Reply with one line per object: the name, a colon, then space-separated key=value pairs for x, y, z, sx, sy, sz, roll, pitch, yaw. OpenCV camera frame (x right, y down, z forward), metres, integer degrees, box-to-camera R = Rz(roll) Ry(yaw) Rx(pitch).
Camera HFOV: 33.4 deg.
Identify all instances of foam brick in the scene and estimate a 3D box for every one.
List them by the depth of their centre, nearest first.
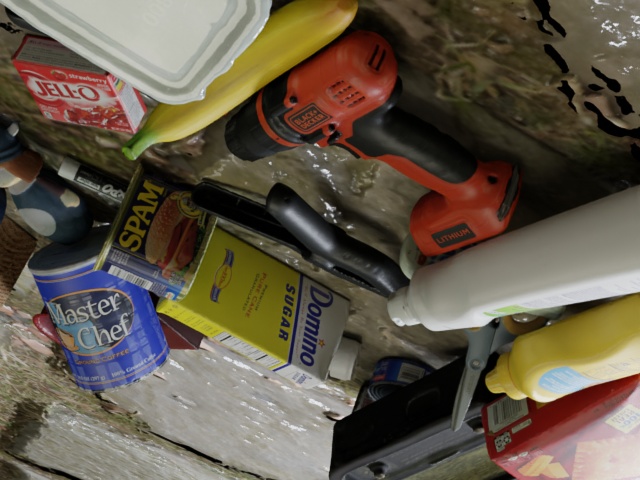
foam brick: x=-0.166 y=0.080 z=1.177 sx=0.051 sy=0.053 sz=0.078 roll=-2 pitch=146 yaw=37

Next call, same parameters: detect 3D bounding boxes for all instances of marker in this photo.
marker: x=-0.186 y=-0.044 z=1.000 sx=0.121 sy=0.020 sz=0.020 roll=25 pitch=152 yaw=-8

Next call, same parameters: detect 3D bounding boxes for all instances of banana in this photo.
banana: x=-0.048 y=-0.113 z=0.715 sx=0.198 sy=0.069 sz=0.037 roll=-31 pitch=117 yaw=27

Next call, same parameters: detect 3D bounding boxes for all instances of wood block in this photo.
wood block: x=-0.431 y=0.019 z=1.207 sx=0.207 sy=0.090 sz=0.090 roll=-3 pitch=144 yaw=39

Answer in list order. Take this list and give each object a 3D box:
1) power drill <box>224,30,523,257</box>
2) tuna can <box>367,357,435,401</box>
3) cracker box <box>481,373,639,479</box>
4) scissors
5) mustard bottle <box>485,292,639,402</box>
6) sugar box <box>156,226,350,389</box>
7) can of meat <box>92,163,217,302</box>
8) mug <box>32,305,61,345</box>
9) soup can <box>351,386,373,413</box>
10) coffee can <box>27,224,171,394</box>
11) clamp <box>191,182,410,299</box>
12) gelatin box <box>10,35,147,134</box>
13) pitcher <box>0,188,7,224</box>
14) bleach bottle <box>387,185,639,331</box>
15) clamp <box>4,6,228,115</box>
power drill: x=0.038 y=-0.060 z=0.775 sx=0.187 sy=0.057 sz=0.185 roll=33 pitch=152 yaw=-22
tuna can: x=0.097 y=0.161 z=1.159 sx=0.086 sy=0.033 sz=0.086 roll=16 pitch=152 yaw=9
cracker box: x=0.280 y=0.192 z=0.983 sx=0.164 sy=0.072 sz=0.213 roll=-36 pitch=121 yaw=28
scissors: x=0.160 y=0.102 z=0.955 sx=0.096 sy=0.016 sz=0.202 roll=1 pitch=126 yaw=13
mustard bottle: x=0.215 y=0.090 z=0.864 sx=0.192 sy=0.058 sz=0.096 roll=-27 pitch=151 yaw=38
sugar box: x=-0.061 y=0.063 z=1.028 sx=0.176 sy=0.093 sz=0.048 roll=28 pitch=152 yaw=-15
can of meat: x=-0.145 y=-0.004 z=0.956 sx=0.084 sy=0.102 sz=0.058 roll=24 pitch=153 yaw=-11
mug: x=-0.255 y=0.070 z=1.186 sx=0.093 sy=0.081 sz=0.117 roll=34 pitch=150 yaw=-24
soup can: x=0.086 y=0.215 z=1.227 sx=0.102 sy=0.068 sz=0.068 roll=18 pitch=153 yaw=7
coffee can: x=-0.221 y=0.069 z=1.078 sx=0.103 sy=0.102 sz=0.140 roll=-1 pitch=115 yaw=36
clamp: x=-0.006 y=0.001 z=0.925 sx=0.209 sy=0.036 sz=0.165 roll=31 pitch=169 yaw=-34
gelatin box: x=-0.191 y=-0.123 z=0.850 sx=0.089 sy=0.030 sz=0.073 roll=12 pitch=151 yaw=17
pitcher: x=-0.393 y=-0.088 z=0.968 sx=0.145 sy=0.149 sz=0.242 roll=-4 pitch=150 yaw=14
bleach bottle: x=0.152 y=0.022 z=0.770 sx=0.251 sy=0.068 sz=0.102 roll=-18 pitch=160 yaw=36
clamp: x=-0.138 y=-0.143 z=0.763 sx=0.120 sy=0.039 sz=0.171 roll=-11 pitch=137 yaw=40
